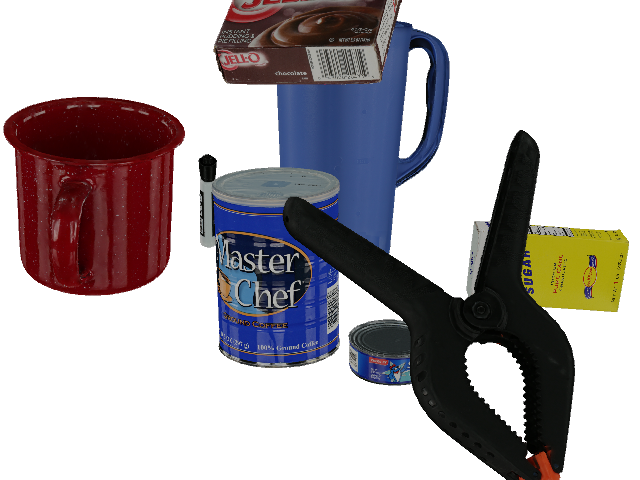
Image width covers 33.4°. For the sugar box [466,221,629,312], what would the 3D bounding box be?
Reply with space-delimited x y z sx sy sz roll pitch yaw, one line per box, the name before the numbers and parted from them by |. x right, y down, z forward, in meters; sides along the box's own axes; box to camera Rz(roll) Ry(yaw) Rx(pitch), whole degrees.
sugar box | 0.265 0.031 1.257 0.176 0.093 0.048 2 20 -1

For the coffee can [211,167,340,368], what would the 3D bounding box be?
coffee can | -0.035 0.020 0.873 0.103 0.140 0.103 -1 17 0

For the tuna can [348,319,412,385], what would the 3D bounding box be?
tuna can | 0.070 0.110 1.053 0.086 0.034 0.086 0 19 0

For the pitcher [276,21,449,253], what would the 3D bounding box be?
pitcher | 0.030 -0.099 1.050 0.149 0.243 0.144 12 19 34

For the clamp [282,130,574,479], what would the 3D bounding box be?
clamp | 0.075 0.043 0.609 0.164 0.210 0.036 -11 -19 -11

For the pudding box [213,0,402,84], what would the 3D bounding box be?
pudding box | -0.007 -0.148 0.726 0.113 0.090 0.039 4 -39 14

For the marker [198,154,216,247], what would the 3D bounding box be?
marker | -0.120 -0.042 1.138 0.020 0.121 0.020 3 43 -3

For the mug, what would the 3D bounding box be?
mug | -0.121 -0.018 0.564 0.093 0.081 0.117 4 27 -3
